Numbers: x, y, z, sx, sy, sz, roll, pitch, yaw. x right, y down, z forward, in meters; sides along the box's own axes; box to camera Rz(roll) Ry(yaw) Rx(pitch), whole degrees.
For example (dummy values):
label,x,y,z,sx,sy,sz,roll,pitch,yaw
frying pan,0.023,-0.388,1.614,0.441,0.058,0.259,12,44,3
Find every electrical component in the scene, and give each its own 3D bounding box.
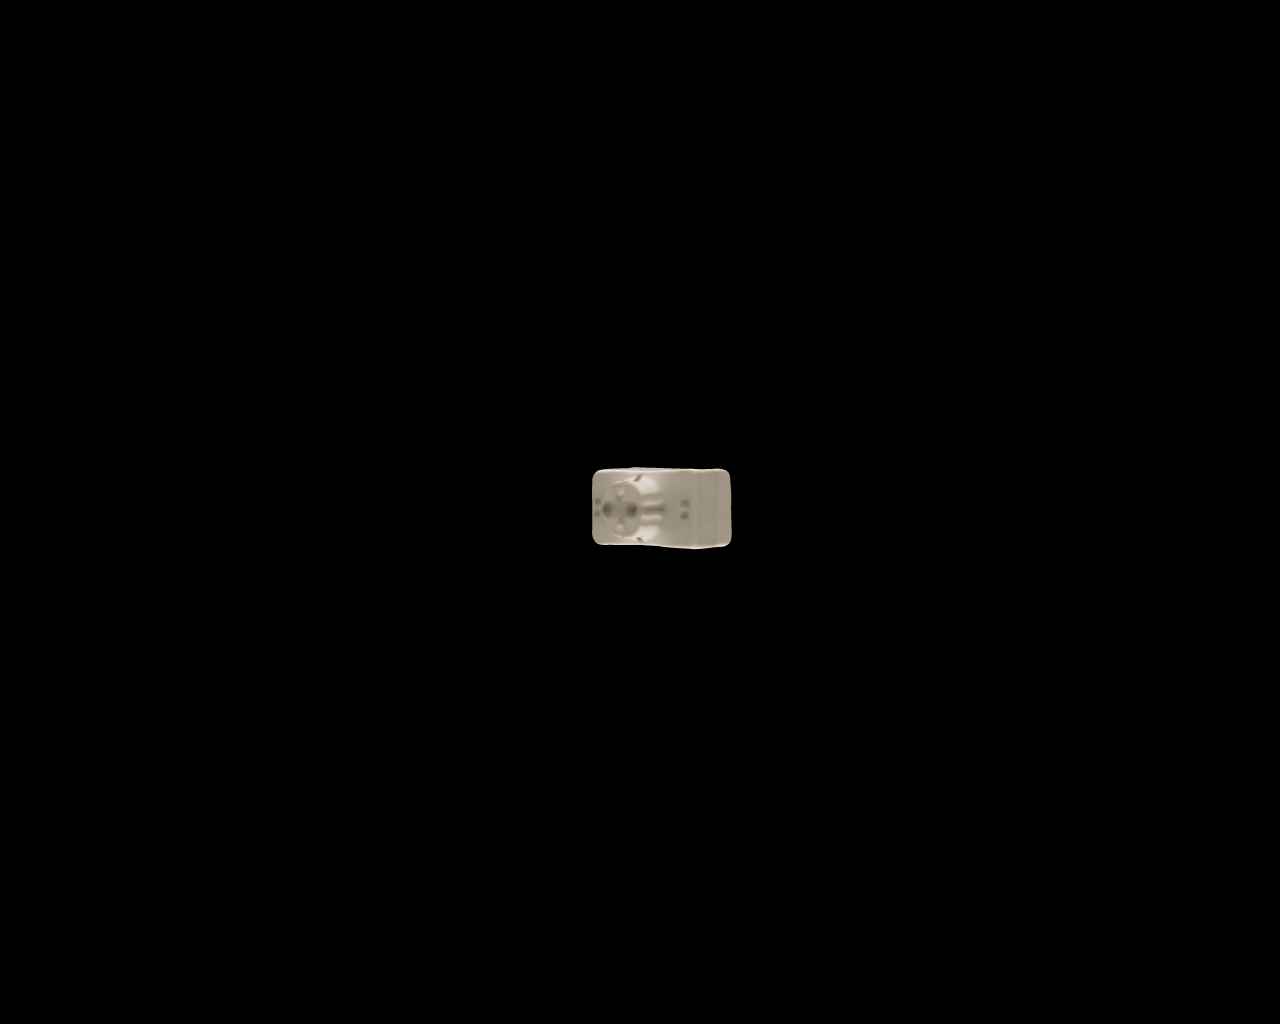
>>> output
label,x,y,z,sx,sy,sz,roll,pitch,yaw
electrical component,0.001,-0.003,0.650,0.083,0.047,0.076,2,3,40
